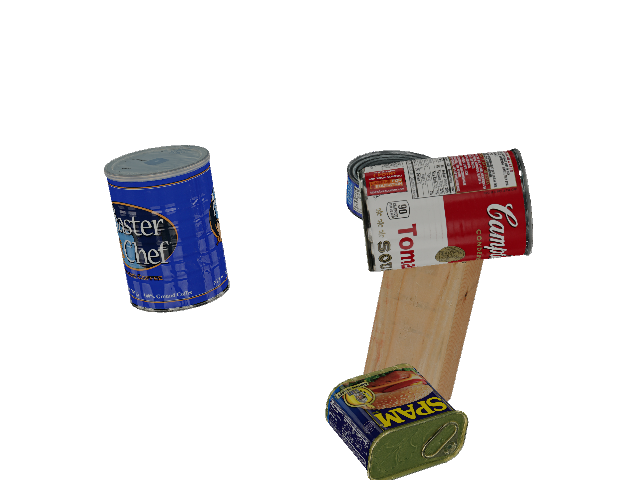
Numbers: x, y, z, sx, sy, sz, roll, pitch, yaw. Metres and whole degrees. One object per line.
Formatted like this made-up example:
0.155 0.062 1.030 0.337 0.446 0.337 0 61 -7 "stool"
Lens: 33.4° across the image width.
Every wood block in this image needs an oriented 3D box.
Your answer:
0.115 0.092 1.211 0.090 0.206 0.090 18 24 20 "wood block"

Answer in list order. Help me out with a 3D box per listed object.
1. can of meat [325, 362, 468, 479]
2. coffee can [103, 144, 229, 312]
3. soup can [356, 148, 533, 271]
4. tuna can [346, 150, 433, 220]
0.066 0.160 0.956 0.101 0.057 0.084 -12 33 -27 "can of meat"
-0.150 -0.013 1.055 0.103 0.140 0.103 -7 19 2 "coffee can"
0.077 -0.019 0.675 0.102 0.068 0.068 -7 0 3 "soup can"
0.064 -0.043 0.888 0.086 0.034 0.086 2 28 -1 "tuna can"
